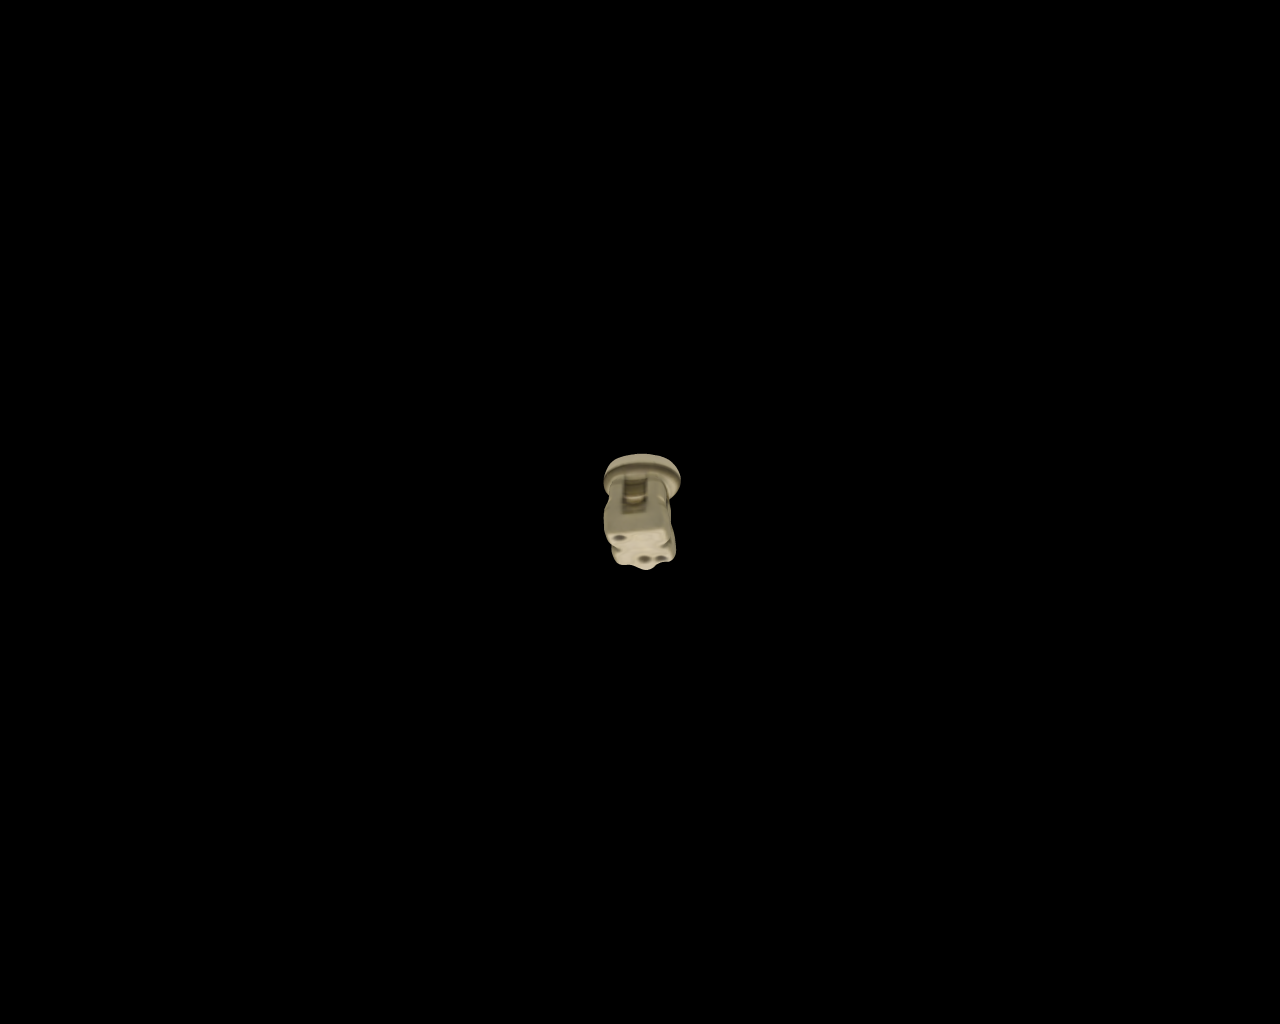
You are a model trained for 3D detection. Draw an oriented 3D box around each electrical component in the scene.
[{"bbox_3d":[0.001,-0.003,0.650,0.048,0.055,0.066,-4,-29,7],"label":"electrical component"}]
